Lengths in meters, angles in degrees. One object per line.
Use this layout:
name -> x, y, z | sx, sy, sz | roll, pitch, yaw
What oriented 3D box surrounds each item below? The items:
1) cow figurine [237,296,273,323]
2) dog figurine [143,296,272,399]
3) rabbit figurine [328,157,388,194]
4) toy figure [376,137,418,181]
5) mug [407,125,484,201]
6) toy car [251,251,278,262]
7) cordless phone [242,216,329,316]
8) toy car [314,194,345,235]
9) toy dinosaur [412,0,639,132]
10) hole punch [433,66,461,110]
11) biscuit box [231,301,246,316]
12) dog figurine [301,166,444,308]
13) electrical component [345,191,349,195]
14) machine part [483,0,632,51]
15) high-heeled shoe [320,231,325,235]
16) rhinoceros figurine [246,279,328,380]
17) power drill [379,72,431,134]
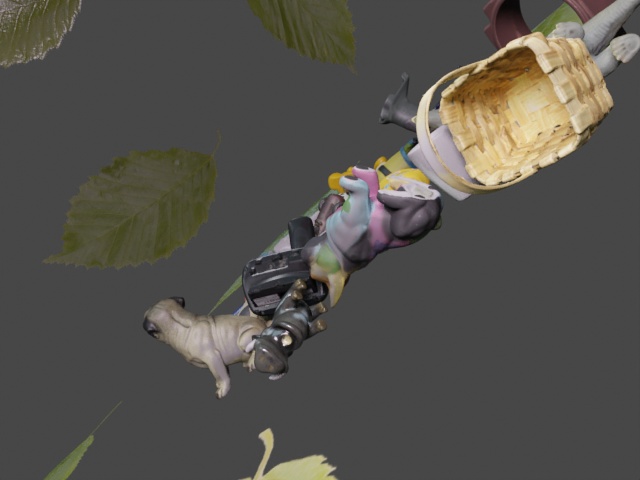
cow figurine -> -0.096, 0.117, 1.061 | 0.127, 0.085, 0.195 | -32, 15, 40
dog figurine -> -0.184, 0.148, 0.923 | 0.172, 0.190, 0.121 | -42, 7, -20
rabbit figurine -> 0.126, -0.158, 1.457 | 0.162, 0.122, 0.173 | -34, -9, 30
toy figure -> 0.206, -0.181, 1.281 | 0.180, 0.082, 0.089 | -35, 7, 24
mug -> 0.205, -0.119, 0.807 | 0.109, 0.107, 0.081 | -37, 8, 3
toy car -> -0.097, 0.075, 1.308 | 0.103, 0.109, 0.161 | -22, 1, 10
cordless phone -> -0.067, 0.035, 0.956 | 0.147, 0.088, 0.184 | -14, 50, 7
toy car -> -0.002, -0.003, 1.127 | 0.202, 0.053, 0.089 | -65, 29, 4
toy dinosaur -> 0.351, -0.252, 0.842 | 0.405, 0.131, 0.192 | -33, 9, 13
hole punch -> 0.313, -0.281, 1.144 | 0.116, 0.142, 0.092 | -54, 4, -4
biscuit box -> -0.128, 0.146, 1.149 | 0.203, 0.063, 0.059 | -43, 7, -20
dog figurine -> 0.072, 0.005, 0.825 | 0.108, 0.192, 0.219 | -60, -14, -62
electrical component -> 0.111, -0.109, 1.317 | 0.078, 0.102, 0.045 | 28, -89, -55
machine part -> 0.397, -0.371, 0.921 | 0.087, 0.201, 0.201 | -45, 9, -16
high-heeled shoe -> 0.012, 0.046, 1.054 | 0.248, 0.086, 0.145 | -55, -23, 2
rhinoceros figurine -> -0.051, 0.130, 0.796 | 0.112, 0.073, 0.190 | -38, 7, 16
power drill -> 0.231, -0.235, 1.021 | 0.232, 0.207, 0.086 | -56, -6, -22
